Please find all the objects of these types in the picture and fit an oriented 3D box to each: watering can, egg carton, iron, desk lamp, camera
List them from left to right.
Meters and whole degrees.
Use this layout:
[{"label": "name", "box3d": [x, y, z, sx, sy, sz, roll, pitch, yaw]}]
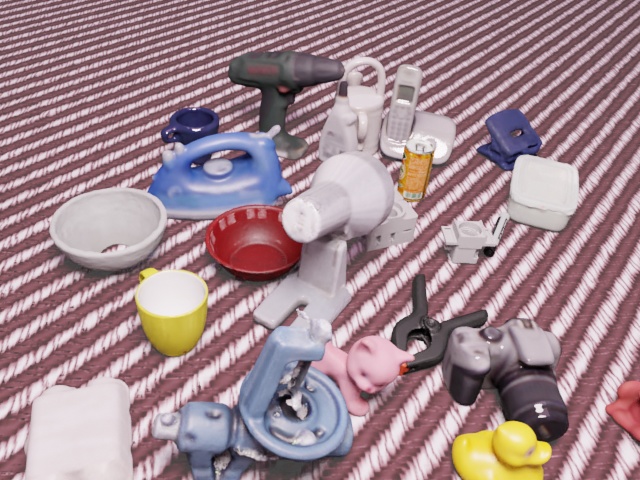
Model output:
[{"label": "egg carton", "box3d": [-0.256, 0.219, 0.615, 0.107, 0.069, 0.150, -8, 42, -16]}, {"label": "iron", "box3d": [-0.179, -0.120, 0.969, 0.259, 0.141, 0.118, -10, 42, -17]}, {"label": "desk lamp", "box3d": [0.007, 0.003, 0.788, 0.117, 0.214, 0.204, 23, 43, 21]}, {"label": "watering can", "box3d": [0.074, -0.273, 1.137, 0.101, 0.194, 0.172, -15, 44, -22]}, {"label": "camera", "box3d": [0.238, 0.170, 0.702, 0.143, 0.101, 0.136, 1, 40, -5]}]

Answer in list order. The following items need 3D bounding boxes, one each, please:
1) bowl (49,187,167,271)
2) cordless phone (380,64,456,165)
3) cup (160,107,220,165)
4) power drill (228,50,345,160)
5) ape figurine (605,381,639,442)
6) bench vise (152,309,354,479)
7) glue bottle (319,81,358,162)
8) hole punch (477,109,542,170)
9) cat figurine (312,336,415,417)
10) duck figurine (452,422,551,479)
[{"label": "bowl", "box3d": [-0.314, -0.005, 0.870, 0.167, 0.075, 0.167, 3, 40, -2]}, {"label": "cordless phone", "box3d": [0.199, -0.245, 1.125, 0.147, 0.185, 0.094, 10, 40, 6]}, {"label": "cup", "box3d": [-0.243, -0.186, 1.076, 0.091, 0.095, 0.118, 34, 48, 30]}, {"label": "power drill", "box3d": [-0.066, -0.267, 1.103, 0.229, 0.208, 0.076, 17, 41, 14]}, {"label": "ape figurine", "box3d": [0.401, 0.200, 0.691, 0.076, 0.092, 0.078, 13, 41, 10]}, {"label": "bench vise", "box3d": [-0.058, 0.172, 0.576, 0.208, 0.220, 0.121, -17, 45, -24]}, {"label": "glue bottle", "box3d": [0.039, -0.219, 1.085, 0.078, 0.173, 0.037, 26, 45, 24]}, {"label": "hole punch", "box3d": [0.396, -0.208, 1.176, 0.109, 0.091, 0.100, -20, 46, -27]}, {"label": "cat figurine", "box3d": [0.044, 0.147, 0.695, 0.127, 0.118, 0.067, 23, 43, 20]}, {"label": "duck figurine", "box3d": [0.203, 0.234, 0.635, 0.104, 0.086, 0.077, 12, 41, 9]}]
